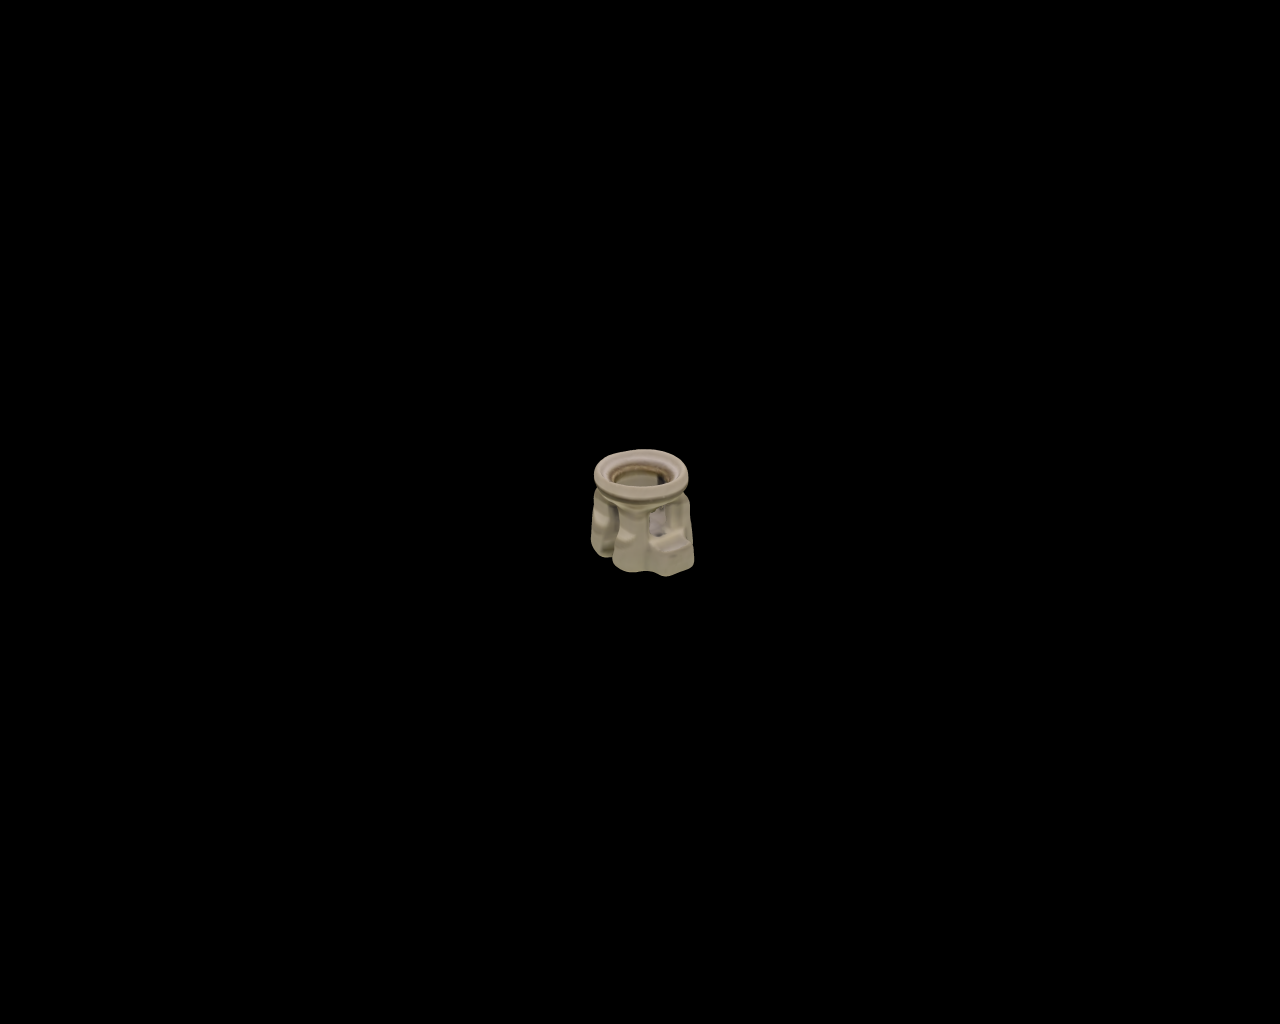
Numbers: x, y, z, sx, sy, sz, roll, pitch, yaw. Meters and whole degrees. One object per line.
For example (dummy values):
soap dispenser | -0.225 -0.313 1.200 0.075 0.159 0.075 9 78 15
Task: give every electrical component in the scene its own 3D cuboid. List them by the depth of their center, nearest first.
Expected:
electrical component | 0.001 -0.003 0.650 0.058 0.056 0.078 -20 35 -31
